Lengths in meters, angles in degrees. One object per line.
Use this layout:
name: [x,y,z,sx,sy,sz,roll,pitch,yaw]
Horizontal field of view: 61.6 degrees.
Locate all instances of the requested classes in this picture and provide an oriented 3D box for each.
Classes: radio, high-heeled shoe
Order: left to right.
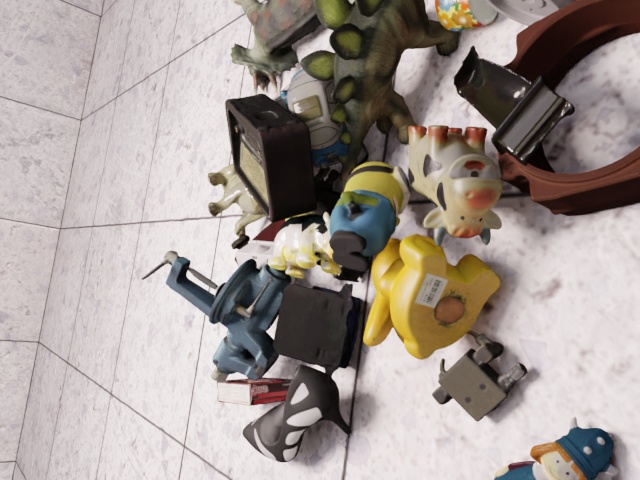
radio: [-0.080,-0.133,0.808,0.230,0.073,0.130,-132,32,-54]
high-heeled shoe: [-0.064,0.250,0.792,0.249,0.145,0.086,-21,29,35]

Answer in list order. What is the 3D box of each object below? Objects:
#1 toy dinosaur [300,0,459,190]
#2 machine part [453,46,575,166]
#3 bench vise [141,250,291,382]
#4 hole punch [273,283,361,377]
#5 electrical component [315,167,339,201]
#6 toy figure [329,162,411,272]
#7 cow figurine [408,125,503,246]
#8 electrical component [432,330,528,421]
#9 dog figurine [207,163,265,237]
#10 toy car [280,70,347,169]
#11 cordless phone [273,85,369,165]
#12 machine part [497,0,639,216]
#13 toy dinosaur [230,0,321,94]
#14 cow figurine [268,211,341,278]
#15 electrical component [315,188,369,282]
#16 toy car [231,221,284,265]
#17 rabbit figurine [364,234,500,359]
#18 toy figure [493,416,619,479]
toy dinosaur: [0.089,-0.294,0.716,0.105,0.198,0.471,25,101,49]
machine part: [0.184,-0.140,0.542,0.084,0.039,0.139,-59,42,31]
bench vise: [-0.159,0.107,0.864,0.241,0.129,0.223,33,118,8]
hole punch: [0.005,0.128,0.807,0.116,0.092,0.142,12,86,26]
electrical component: [-0.005,-0.078,0.882,0.021,0.063,0.094,35,99,25]
toy figure: [0.058,-0.039,0.677,0.180,0.089,0.082,-54,-10,-45]
cow figurine: [0.151,-0.068,0.620,0.195,0.085,0.127,-108,17,-76]
electrical component: [0.174,0.153,0.607,0.078,0.045,0.102,39,116,19]
dog figurine: [-0.101,-0.113,1.007,0.191,0.121,0.172,-27,52,23]
toy car: [-0.005,-0.191,0.803,0.109,0.103,0.161,-12,87,23]
cordless phone: [-0.003,-0.175,0.891,0.146,0.088,0.184,-34,70,23]
machine part: [0.276,-0.136,0.524,0.201,0.087,0.201,-16,69,49]
toy dinosaur: [-0.040,-0.434,0.995,0.405,0.131,0.192,-32,68,38]
cow figurine: [0.001,-0.002,0.761,0.167,0.068,0.098,-11,61,47]
electrical component: [0.027,-0.012,0.828,0.134,0.058,0.114,32,104,50]
toy car: [-0.086,0.003,0.959,0.202,0.053,0.089,-39,85,41]
rabbit figurine: [0.118,0.063,0.670,0.173,0.122,0.162,-130,51,-62]
toy figure: [0.217,0.235,0.518,0.064,0.058,0.154,39,115,8]
